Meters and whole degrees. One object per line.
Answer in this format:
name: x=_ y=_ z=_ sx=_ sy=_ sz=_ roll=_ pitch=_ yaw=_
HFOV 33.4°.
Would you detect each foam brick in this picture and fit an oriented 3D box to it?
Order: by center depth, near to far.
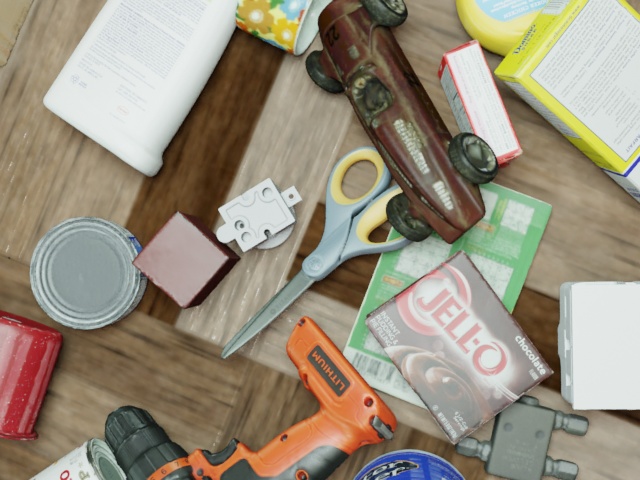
foam brick: x=-0.098 y=0.015 z=0.794 sx=0.053 sy=0.078 sz=0.051 roll=42 pitch=90 yaw=3

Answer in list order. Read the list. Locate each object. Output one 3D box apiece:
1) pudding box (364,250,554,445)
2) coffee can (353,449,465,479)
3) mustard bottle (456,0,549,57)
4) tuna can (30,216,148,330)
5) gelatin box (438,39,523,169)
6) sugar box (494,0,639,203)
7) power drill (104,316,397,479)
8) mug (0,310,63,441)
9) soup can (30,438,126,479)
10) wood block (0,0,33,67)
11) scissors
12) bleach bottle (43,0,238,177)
pudding box: x=0.100 y=0.077 z=0.782 sx=0.090 sy=0.039 sz=0.113 roll=-36 pitch=87 yaw=2
coffee can: x=0.064 y=0.210 z=0.747 sx=0.103 sy=0.140 sz=0.103 roll=0 pitch=89 yaw=4
mustard bottle: x=0.144 y=-0.197 z=0.791 sx=0.096 sy=0.058 sz=0.191 roll=-19 pitch=87 yaw=-3
tuna can: x=-0.176 y=0.025 z=0.822 sx=0.086 sy=0.033 sz=0.086 roll=0 pitch=89 yaw=4
gelatin box: x=0.117 y=-0.095 z=0.783 sx=0.030 sy=0.073 sz=0.089 roll=-22 pitch=87 yaw=3
sugar box: x=0.219 y=-0.099 z=0.761 sx=0.176 sy=0.048 sz=0.093 roll=38 pitch=92 yaw=-21
power drill: x=-0.052 y=0.146 z=0.781 sx=0.187 sy=0.057 sz=0.185 roll=-43 pitch=61 yaw=-1
mug: x=-0.252 y=0.094 z=0.806 sx=0.117 sy=0.093 sz=0.081 roll=14 pitch=84 yaw=40
soup can: x=-0.195 y=0.204 z=0.803 sx=0.102 sy=0.068 sz=0.068 roll=-34 pitch=87 yaw=2
wood block: x=-0.281 y=-0.196 z=0.748 sx=0.091 sy=0.206 sz=0.090 roll=24 pitch=90 yaw=5
scissors: x=-0.005 y=0.001 z=0.801 sx=0.202 sy=0.016 sz=0.096 roll=-29 pitch=66 yaw=1
bleach bottle: x=-0.099 y=-0.178 z=0.807 sx=0.102 sy=0.068 sz=0.251 roll=34 pitch=89 yaw=3
